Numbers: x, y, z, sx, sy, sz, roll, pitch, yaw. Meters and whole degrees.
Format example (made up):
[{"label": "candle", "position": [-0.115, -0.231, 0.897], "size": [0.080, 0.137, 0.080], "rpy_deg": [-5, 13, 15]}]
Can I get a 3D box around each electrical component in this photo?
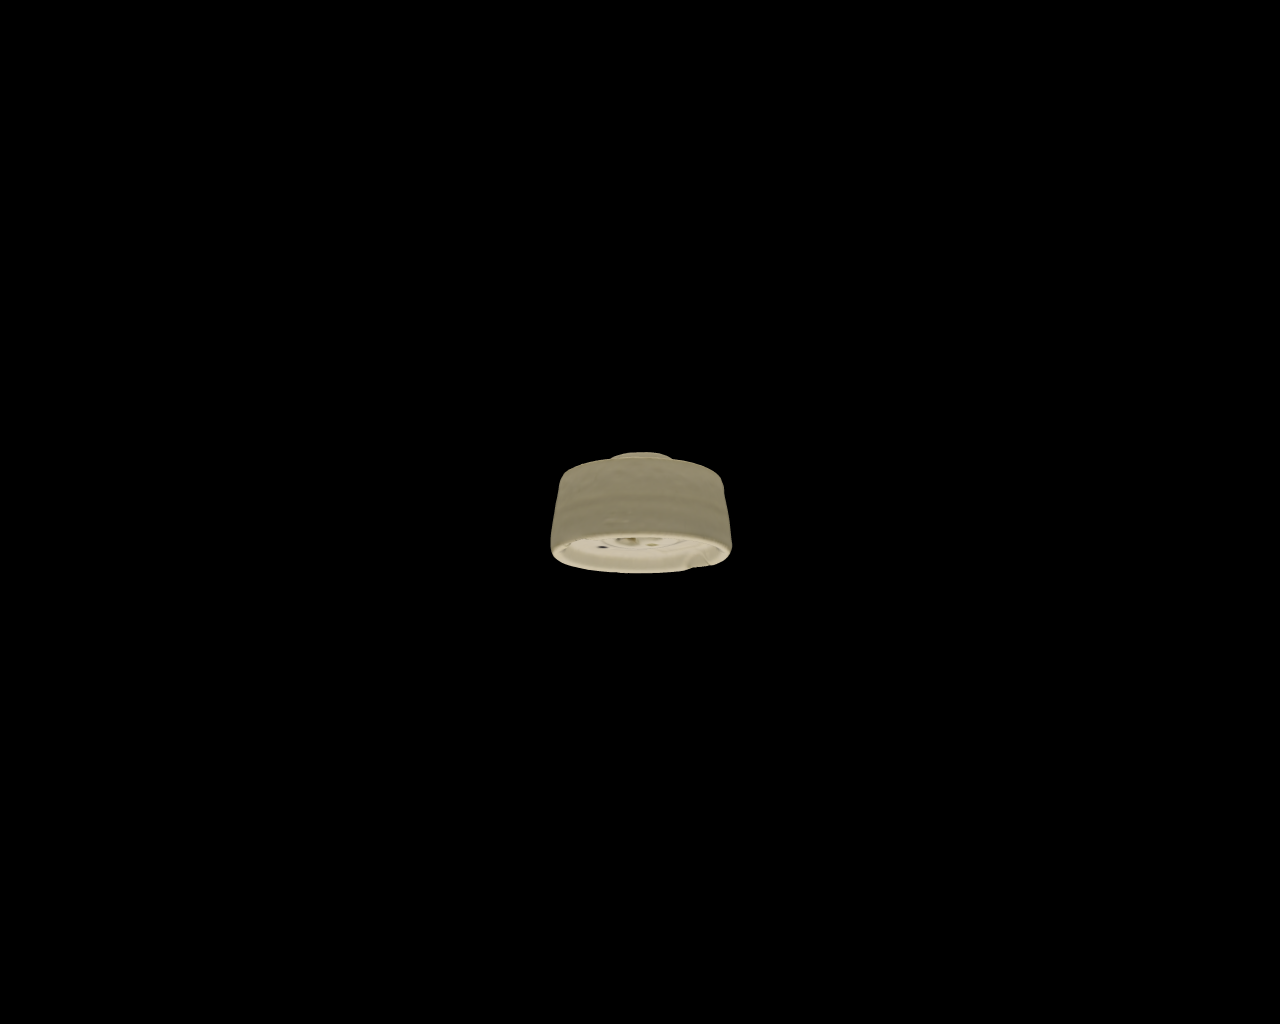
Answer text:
[{"label": "electrical component", "position": [0.001, -0.003, 0.650], "size": [0.108, 0.060, 0.108], "rpy_deg": [0, -15, 0]}]
